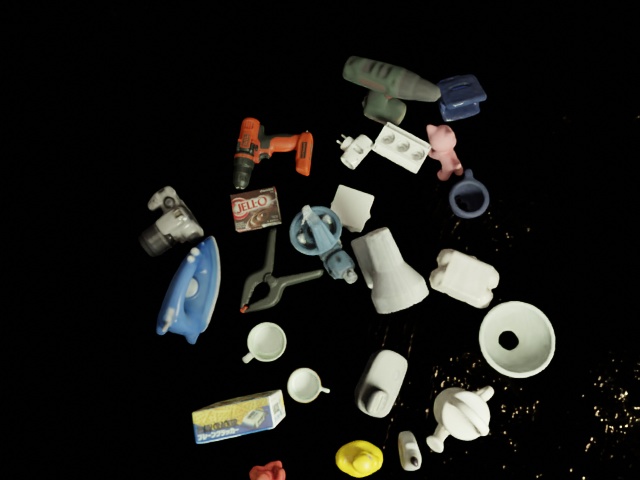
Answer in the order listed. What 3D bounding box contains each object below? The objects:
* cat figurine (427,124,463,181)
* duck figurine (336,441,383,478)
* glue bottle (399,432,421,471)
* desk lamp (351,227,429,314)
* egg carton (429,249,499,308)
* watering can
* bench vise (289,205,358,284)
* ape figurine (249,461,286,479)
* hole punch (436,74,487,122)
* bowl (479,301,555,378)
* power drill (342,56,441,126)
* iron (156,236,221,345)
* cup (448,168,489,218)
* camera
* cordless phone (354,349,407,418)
[{"bbox_3d":[0.299,-0.217,1.360,0.067,0.118,0.128,-25,79,-3],"label":"cat figurine"},{"bbox_3d":[0.086,0.482,1.248,0.104,0.086,0.077,1,79,2],"label":"duck figurine"},{"bbox_3d":[0.191,0.453,1.206,0.037,0.173,0.078,-8,79,1],"label":"glue bottle"},{"bbox_3d":[0.144,0.062,1.262,0.118,0.213,0.203,-22,79,-2],"label":"desk lamp"},{"bbox_3d":[0.334,0.087,1.324,0.150,0.069,0.107,23,81,6],"label":"egg carton"},{"bbox_3d":[0.300,0.375,1.206,0.101,0.194,0.173,26,81,7],"label":"watering can"},{"bbox_3d":[0.019,-0.005,1.276,0.207,0.220,0.121,34,82,8],"label":"bench vise"},{"bbox_3d":[-0.118,0.521,1.245,0.077,0.092,0.076,21,80,6],"label":"ape figurine"},{"bbox_3d":[0.338,-0.356,1.399,0.108,0.091,0.101,-16,79,-1],"label":"hole punch"},{"bbox_3d":[0.435,0.224,1.292,0.167,0.075,0.167,0,79,2],"label":"bowl"},{"bbox_3d":[0.163,-0.346,1.343,0.229,0.208,0.076,24,81,7],"label":"power drill"},{"bbox_3d":[-0.300,0.100,1.307,0.118,0.141,0.258,14,80,5],"label":"iron"},{"bbox_3d":[0.341,-0.101,1.347,0.091,0.095,0.118,0,79,2],"label":"cup"},{"bbox_3d":[-0.370,-0.036,1.356,0.137,0.101,0.143,-36,80,-5],"label":"camera"},{"bbox_3d":[0.134,0.309,1.229,0.094,0.185,0.148,21,80,6],"label":"cordless phone"}]
